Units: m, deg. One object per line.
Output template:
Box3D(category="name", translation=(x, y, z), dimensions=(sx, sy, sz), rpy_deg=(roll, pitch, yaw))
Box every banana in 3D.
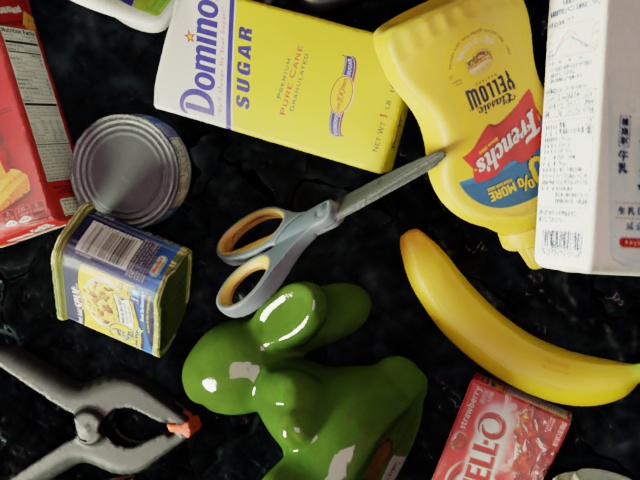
Box3D(category="banana", translation=(0.134, 0.063, 0.734), dimensions=(0.198, 0.037, 0.070), rpy_deg=(27, 99, 11))

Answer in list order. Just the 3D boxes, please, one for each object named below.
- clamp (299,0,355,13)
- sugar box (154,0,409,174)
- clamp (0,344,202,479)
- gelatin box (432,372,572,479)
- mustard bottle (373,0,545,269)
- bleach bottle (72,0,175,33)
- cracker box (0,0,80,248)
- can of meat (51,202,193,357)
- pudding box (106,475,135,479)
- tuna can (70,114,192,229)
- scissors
Box3D(category="clamp", translation=(0.095, -0.226, 0.706), dimensions=(0.210, 0.036, 0.164), rpy_deg=(8, 99, 12))
Box3D(category="sugar box", translation=(-0.024, -0.114, 0.748), dimensions=(0.176, 0.048, 0.093), rpy_deg=(16, 100, 11))
Box3D(category="clamp", translation=(-0.180, 0.132, 0.824), dimensions=(0.171, 0.039, 0.120), rpy_deg=(-10, 100, 10))
Box3D(category="gelatin box", translation=(0.126, 0.148, 0.750), dimensions=(0.073, 0.030, 0.089), rpy_deg=(23, 102, 11))
Box3D(category="mustard bottle", translation=(0.113, -0.067, 0.697), dimensions=(0.096, 0.058, 0.191), rpy_deg=(-28, 107, -11))
Box3D(category="bleach bottle", translation=(-0.149, -0.190, 0.664), dimensions=(0.068, 0.250, 0.103), rpy_deg=(33, 104, 8))
Box3D(category="cracker box", translation=(-0.284, -0.093, 0.805), dimensions=(0.164, 0.072, 0.214), rpy_deg=(-17, 92, 16))
Box3D(category="can of meat", translation=(-0.142, 0.031, 0.773), dimensions=(0.084, 0.057, 0.102), rpy_deg=(22, 143, 8))
Box3D(category="pudding box", translation=(-0.177, 0.249, 0.838), dimensions=(0.090, 0.039, 0.113), rpy_deg=(-14, 95, 16))
Box3D(category="tuna can", translation=(-0.139, -0.051, 0.792), dimensions=(0.086, 0.033, 0.086), rpy_deg=(2, 98, 14))
Box3D(category="scissors", translation=(-0.005, 0.001, 0.713), dimensions=(0.202, 0.016, 0.096), rpy_deg=(-13, 49, 44))
